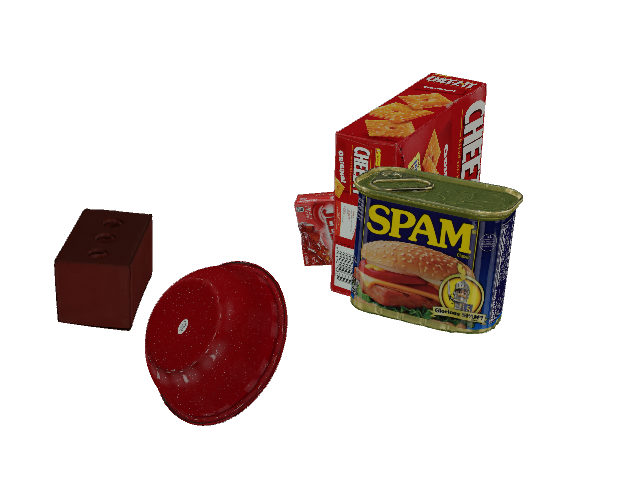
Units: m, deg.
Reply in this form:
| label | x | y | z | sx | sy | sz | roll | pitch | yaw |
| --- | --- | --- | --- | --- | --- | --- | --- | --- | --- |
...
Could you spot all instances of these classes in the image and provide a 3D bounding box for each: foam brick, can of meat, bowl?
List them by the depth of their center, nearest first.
| label | x | y | z | sx | sy | sz | roll | pitch | yaw |
| --- | --- | --- | --- | --- | --- | --- | --- | --- | --- |
| can of meat | 0.070 | 0.006 | 0.672 | 0.102 | 0.084 | 0.057 | 13 | 22 | 23 |
| foam brick | -0.151 | 0.019 | 0.751 | 0.053 | 0.051 | 0.078 | 5 | 29 | 1 |
| bowl | -0.110 | 0.086 | 0.983 | 0.162 | 0.162 | 0.055 | 0 | -21 | 39 |

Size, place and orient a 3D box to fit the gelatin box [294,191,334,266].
| label | x | y | z | sx | sy | sz | roll | pitch | yaw |
| --- | --- | --- | --- | --- | --- | --- | --- | --- | --- |
| gelatin box | 0.012 | -0.014 | 1.275 | 0.073 | 0.089 | 0.030 | -3 | 29 | 10 |

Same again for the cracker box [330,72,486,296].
| label | x | y | z | sx | sy | sz | roll | pitch | yaw |
| --- | --- | --- | --- | --- | --- | --- | --- | --- | --- |
| cracker box | 0.091 | -0.056 | 1.044 | 0.072 | 0.164 | 0.213 | 15 | 29 | 27 |
